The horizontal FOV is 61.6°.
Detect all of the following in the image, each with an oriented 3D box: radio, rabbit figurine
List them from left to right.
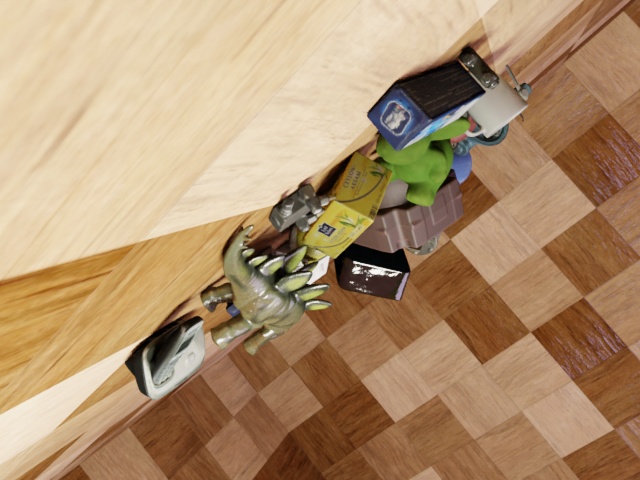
[{"bbox_3d":[0.095,0.021,1.092,0.230,0.131,0.073,-98,-160,-60],"label":"radio"},{"bbox_3d":[0.153,-0.139,0.821,0.159,0.121,0.170,-45,159,14],"label":"rabbit figurine"}]

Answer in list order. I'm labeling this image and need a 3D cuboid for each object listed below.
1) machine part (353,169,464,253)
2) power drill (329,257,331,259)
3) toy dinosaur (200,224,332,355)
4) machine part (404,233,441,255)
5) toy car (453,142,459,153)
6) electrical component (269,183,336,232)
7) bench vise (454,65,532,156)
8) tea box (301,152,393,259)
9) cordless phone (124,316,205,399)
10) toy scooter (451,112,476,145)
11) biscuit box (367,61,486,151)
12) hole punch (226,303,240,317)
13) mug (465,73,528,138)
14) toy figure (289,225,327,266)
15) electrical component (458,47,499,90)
[{"bbox_3d":[0.149,-0.062,1.008,0.201,0.087,0.202,-33,-150,-27],"label":"machine part"},{"bbox_3d":[0.019,0.009,1.299,0.232,0.086,0.207,-40,171,-15],"label":"power drill"},{"bbox_3d":[-0.089,0.087,0.867,0.199,0.105,0.471,-30,160,2],"label":"toy dinosaur"},{"bbox_3d":[0.221,-0.042,1.110,0.079,0.079,0.243,-44,-173,36],"label":"machine part"},{"bbox_3d":[0.283,-0.234,1.098,0.201,0.056,0.073,-55,170,-6],"label":"toy car"},{"bbox_3d":[-0.026,-0.041,0.734,0.078,0.045,0.102,-39,175,-27],"label":"electrical component"},{"bbox_3d":[0.396,-0.291,1.204,0.224,0.129,0.240,-37,-179,-19],"label":"bench vise"},{"bbox_3d":[0.038,-0.048,0.835,0.098,0.068,0.169,-67,-173,-28],"label":"tea box"},{"bbox_3d":[-0.227,0.166,0.891,0.184,0.089,0.146,-49,171,32],"label":"cordless phone"},{"bbox_3d":[0.208,-0.190,0.978,0.184,0.075,0.135,-37,178,24],"label":"toy scooter"},{"bbox_3d":[0.141,-0.175,0.686,0.203,0.063,0.059,-33,172,-49],"label":"biscuit box"},{"bbox_3d":[-0.136,0.118,1.095,0.142,0.092,0.115,-36,171,-4],"label":"hole punch"},{"bbox_3d":[0.272,-0.230,0.902,0.109,0.107,0.081,-36,174,3],"label":"mug"},{"bbox_3d":[-0.003,-0.007,0.998,0.089,0.082,0.180,-37,174,13],"label":"toy figure"},{"bbox_3d":[0.220,-0.233,0.737,0.021,0.063,0.094,-43,175,25],"label":"electrical component"}]
